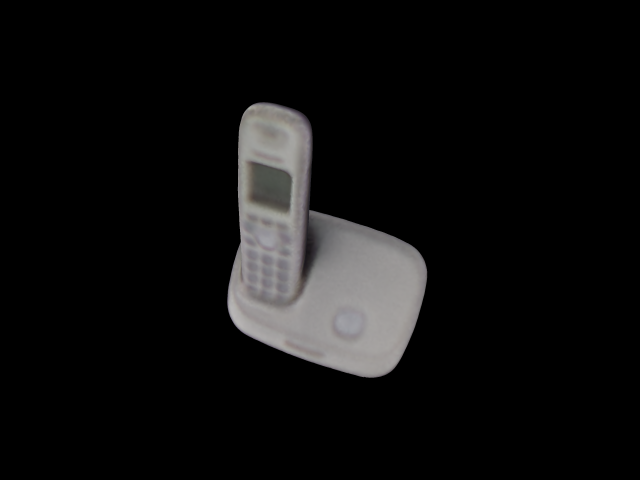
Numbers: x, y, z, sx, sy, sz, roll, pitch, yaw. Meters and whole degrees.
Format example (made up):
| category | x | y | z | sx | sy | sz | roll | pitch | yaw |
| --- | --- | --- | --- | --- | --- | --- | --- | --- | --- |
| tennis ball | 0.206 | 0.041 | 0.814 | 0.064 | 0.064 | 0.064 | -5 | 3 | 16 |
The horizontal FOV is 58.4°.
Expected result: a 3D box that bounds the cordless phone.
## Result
| category | x | y | z | sx | sy | sz | roll | pitch | yaw |
| --- | --- | --- | --- | --- | --- | --- | --- | --- | --- |
| cordless phone | 0.004 | 0.001 | 0.400 | 0.147 | 0.185 | 0.094 | 15 | 46 | 15 |
